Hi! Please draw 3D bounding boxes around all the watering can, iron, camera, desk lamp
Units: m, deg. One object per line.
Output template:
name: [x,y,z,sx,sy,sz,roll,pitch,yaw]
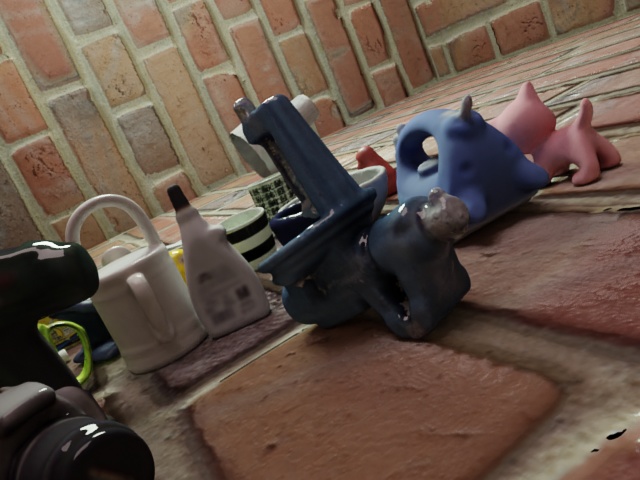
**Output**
watering can: [-0.217,0.043,0.650,0.172,0.194,0.101,-10,19,45]
iron: [0.134,-0.087,0.664,0.119,0.141,0.257,-27,13,-13]
camera: [-0.184,0.152,0.366,0.136,0.101,0.143,-12,17,41]
desk lamp: [-0.047,-0.163,1.127,0.203,0.214,0.117,-28,14,-18]

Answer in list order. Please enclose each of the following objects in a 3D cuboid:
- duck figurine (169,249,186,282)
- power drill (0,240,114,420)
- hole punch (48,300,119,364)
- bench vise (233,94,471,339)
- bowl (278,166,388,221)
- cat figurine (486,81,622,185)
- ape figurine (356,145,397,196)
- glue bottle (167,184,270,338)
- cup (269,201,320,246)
duck figurine: [-0.194,0.057,0.798,0.104,0.086,0.077,-23,13,6]
power drill: [-0.282,0.105,0.485,0.229,0.208,0.075,-25,13,-5]
hole punch: [-0.290,0.104,0.767,0.108,0.091,0.101,-13,17,39]
bench vise: [0.021,-0.032,0.470,0.206,0.220,0.122,-16,15,30]
bowl: [0.029,-0.040,0.815,0.167,0.075,0.167,-23,13,6]
cat figurine: [0.255,-0.123,0.647,0.067,0.118,0.127,-31,15,-29]
ape figurine: [0.090,-0.116,0.972,0.078,0.092,0.076,-34,16,-36]
glue bottle: [-0.122,0.018,0.629,0.078,0.173,0.037,-24,13,0]
cup: [0.006,0.002,0.641,0.092,0.095,0.117,-28,14,-17]
